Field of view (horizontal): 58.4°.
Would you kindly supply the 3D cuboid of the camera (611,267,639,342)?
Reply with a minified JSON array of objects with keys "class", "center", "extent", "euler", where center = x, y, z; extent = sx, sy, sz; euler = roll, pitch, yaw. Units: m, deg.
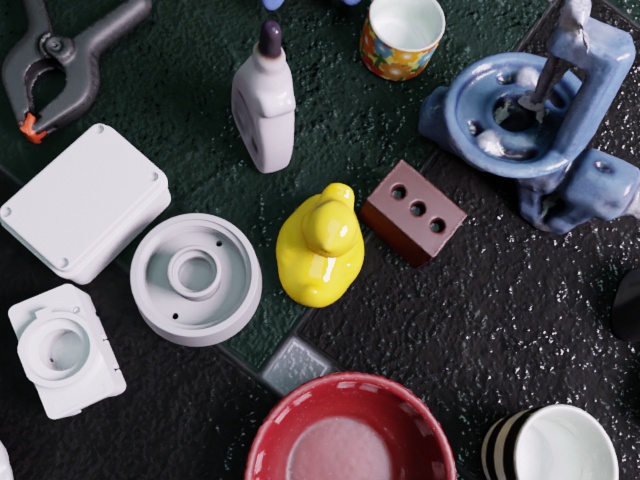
[{"class":"camera","center":[0.333,0.102,0.493],"extent":[0.143,0.100,0.137],"euler":[31,74,0]}]

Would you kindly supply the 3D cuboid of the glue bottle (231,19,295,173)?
[{"class":"glue bottle","center":[-0.042,-0.116,0.450],"extent":[0.037,0.173,0.078],"euler":[-21,80,-13]}]

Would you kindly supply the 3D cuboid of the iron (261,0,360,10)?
[{"class":"iron","center":[-0.022,-0.352,0.527],"extent":[0.119,0.141,0.258],"euler":[-8,78,-10]}]

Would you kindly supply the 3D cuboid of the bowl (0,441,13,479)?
[{"class":"bowl","center":[-0.287,0.184,0.391],"extent":[0.167,0.074,0.167],"euler":[2,76,-8]}]

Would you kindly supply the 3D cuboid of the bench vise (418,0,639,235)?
[{"class":"bench vise","center":[0.200,-0.099,0.459],"extent":[0.207,0.219,0.121],"euler":[17,75,-4]}]

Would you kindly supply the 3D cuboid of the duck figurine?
[{"class":"duck figurine","center":[0.004,0.002,0.474],"extent":[0.077,0.086,0.104],"euler":[16,75,-4]}]
